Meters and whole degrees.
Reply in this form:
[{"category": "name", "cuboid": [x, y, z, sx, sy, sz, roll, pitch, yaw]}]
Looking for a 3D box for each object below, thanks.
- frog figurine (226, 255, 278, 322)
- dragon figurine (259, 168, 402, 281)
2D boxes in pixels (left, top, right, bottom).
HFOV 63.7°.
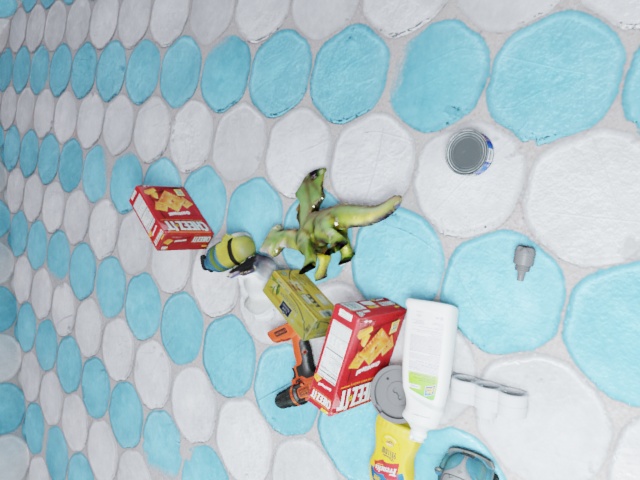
[{"category": "frog figurine", "cuboid": [-0.145, 0.122, 1.297, 0.136, 0.125, 0.157, -21, 111, 30]}, {"category": "dragon figurine", "cuboid": [0.004, -0.059, 1.165, 0.404, 0.122, 0.247, -39, 56, 31]}]
